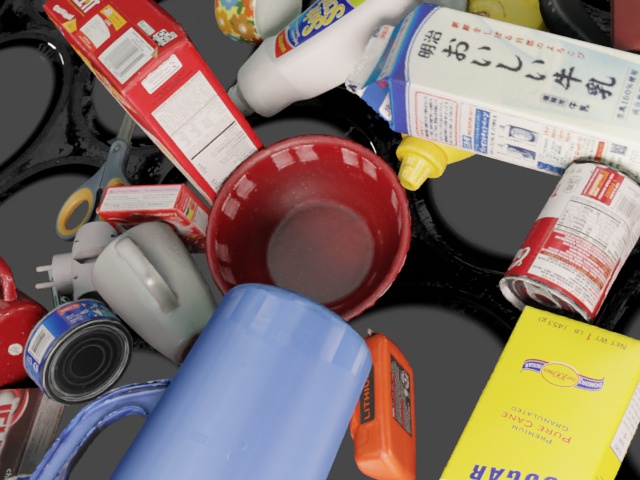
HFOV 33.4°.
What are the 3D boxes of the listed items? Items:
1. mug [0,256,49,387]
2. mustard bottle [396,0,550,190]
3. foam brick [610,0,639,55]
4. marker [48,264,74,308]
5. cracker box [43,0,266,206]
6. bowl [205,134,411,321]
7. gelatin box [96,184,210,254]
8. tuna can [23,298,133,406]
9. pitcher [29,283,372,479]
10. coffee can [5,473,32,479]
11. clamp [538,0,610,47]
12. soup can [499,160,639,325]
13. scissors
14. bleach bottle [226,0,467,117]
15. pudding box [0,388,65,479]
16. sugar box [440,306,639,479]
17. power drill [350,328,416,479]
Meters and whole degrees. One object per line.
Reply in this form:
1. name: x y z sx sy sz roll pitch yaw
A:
1. mug: -0.287 0.067 0.937 0.082 0.093 0.117 26 115 34
2. mustard bottle: 0.113 -0.122 0.863 0.096 0.058 0.191 18 70 33
3. foam brick: 0.245 -0.160 0.776 0.051 0.052 0.078 -10 63 35
4. marker: -0.227 0.069 0.956 0.020 0.020 0.121 -30 49 9
5. cracker box: -0.117 -0.111 0.885 0.072 0.213 0.164 -42 48 -4
6. bowl: -0.005 0.001 0.833 0.162 0.055 0.162 -5 68 11
7. gelatin box: -0.138 -0.017 0.927 0.089 0.073 0.030 -1 59 30
8. tuna can: -0.197 0.093 0.878 0.086 0.086 0.034 -48 50 -7
9. pitcher: -0.072 0.147 0.657 0.145 0.149 0.242 -5 50 50
10. coffee can: -0.187 0.245 0.755 0.140 0.102 0.102 28 75 40
11. clamp: 0.200 -0.218 0.847 0.164 0.036 0.210 -2 69 -12
12. soup can: 0.177 0.005 0.732 0.069 0.068 0.102 20 70 38
13. scissors: -0.214 -0.075 1.050 0.096 0.016 0.202 -19 51 18
14. bleach bottle: 0.009 -0.170 0.923 0.251 0.068 0.102 -30 35 34
15. pudding box: -0.272 0.181 0.892 0.090 0.039 0.113 -7 55 26
16. sugar box: 0.138 0.136 0.679 0.093 0.048 0.176 16 67 37
17. power drill: -0.027 0.148 0.759 0.188 0.057 0.184 -14 53 22
